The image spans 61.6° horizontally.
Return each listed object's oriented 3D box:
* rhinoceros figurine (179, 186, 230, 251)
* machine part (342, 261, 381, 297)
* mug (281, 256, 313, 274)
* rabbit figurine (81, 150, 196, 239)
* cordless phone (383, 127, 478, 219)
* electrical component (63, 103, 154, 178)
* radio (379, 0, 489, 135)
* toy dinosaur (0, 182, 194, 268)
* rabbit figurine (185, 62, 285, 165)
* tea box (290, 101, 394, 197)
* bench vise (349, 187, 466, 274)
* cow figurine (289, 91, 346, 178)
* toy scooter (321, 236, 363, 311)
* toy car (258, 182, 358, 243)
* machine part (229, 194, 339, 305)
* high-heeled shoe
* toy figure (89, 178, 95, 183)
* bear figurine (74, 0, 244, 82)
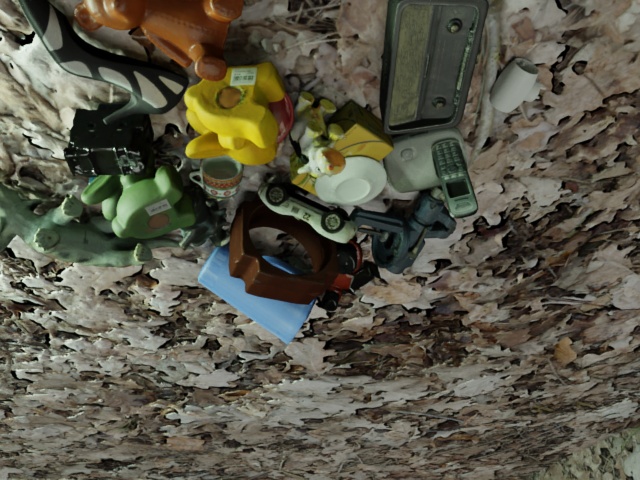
[{"bbox_3d":[-0.234,-0.041,1.028,0.112,0.073,0.190,-34,153,-8],"label":"rhinoceros figurine"},{"bbox_3d":[0.078,0.096,1.292,0.139,0.039,0.084,-30,131,29],"label":"machine part"},{"bbox_3d":[-0.046,0.087,1.229,0.110,0.081,0.107,-13,133,23],"label":"mug"},{"bbox_3d":[-0.304,-0.086,0.902,0.159,0.170,0.121,-29,150,0],"label":"rabbit figurine"},{"bbox_3d":[0.193,-0.103,0.938,0.147,0.184,0.088,-12,145,7],"label":"cordless phone"},{"bbox_3d":[-0.324,-0.161,0.838,0.115,0.134,0.058,-2,140,-7],"label":"electrical component"},{"bbox_3d":[0.163,-0.271,0.811,0.131,0.073,0.229,-4,142,-2],"label":"radio"},{"bbox_3d":[-0.463,-0.004,1.040,0.192,0.131,0.404,-7,158,41],"label":"toy dinosaur"},{"bbox_3d":[-0.121,-0.161,0.797,0.162,0.122,0.173,-9,160,8],"label":"rabbit figurine"},{"bbox_3d":[0.035,-0.152,0.949,0.098,0.068,0.169,24,132,-33],"label":"tea box"},{"bbox_3d":[0.150,-0.027,1.085,0.240,0.129,0.223,10,136,-25],"label":"bench vise"},{"bbox_3d":[-0.011,-0.151,0.865,0.068,0.167,0.098,10,138,-27],"label":"cow figurine"},{"bbox_3d":[0.051,0.058,1.190,0.075,0.135,0.183,21,122,8],"label":"toy scooter"},{"bbox_3d":[-0.025,-0.055,1.007,0.202,0.073,0.056,25,104,5],"label":"toy car"},{"bbox_3d":[-0.072,0.018,1.041,0.201,0.201,0.087,14,138,-24],"label":"machine part"},{"bbox_3d":[-0.301,-0.278,0.761,0.145,0.086,0.248,-35,126,-8],"label":"high-heeled shoe"},{"bbox_3d":[-0.339,-0.096,0.985,0.154,0.057,0.064,0,180,-10],"label":"toy figure"},{"bbox_3d":[-0.213,-0.296,0.695,0.196,0.132,0.120,12,113,-27],"label":"bear figurine"}]
